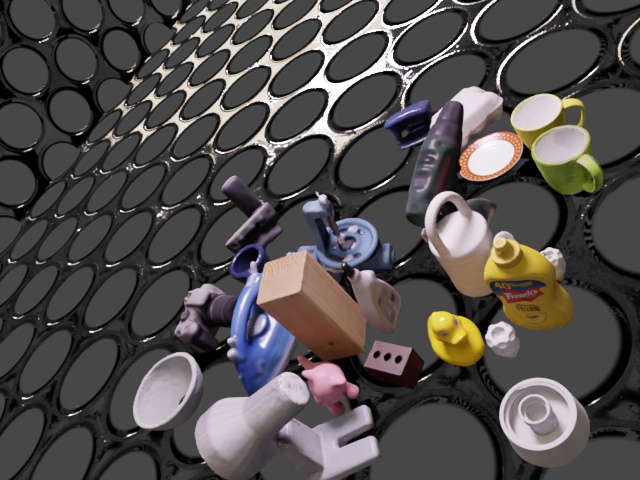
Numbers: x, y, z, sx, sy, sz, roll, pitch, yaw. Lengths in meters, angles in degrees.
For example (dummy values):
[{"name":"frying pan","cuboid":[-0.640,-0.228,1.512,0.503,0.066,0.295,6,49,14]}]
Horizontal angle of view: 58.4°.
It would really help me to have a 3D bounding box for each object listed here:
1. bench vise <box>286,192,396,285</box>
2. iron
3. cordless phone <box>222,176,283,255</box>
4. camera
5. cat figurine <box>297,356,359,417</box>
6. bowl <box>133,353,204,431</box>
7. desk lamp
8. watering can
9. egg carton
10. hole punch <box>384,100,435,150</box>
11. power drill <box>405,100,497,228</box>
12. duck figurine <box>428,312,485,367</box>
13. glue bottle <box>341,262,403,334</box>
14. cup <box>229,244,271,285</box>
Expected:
[{"name":"bench vise","cuboid":[0.011,0.012,1.086,0.207,0.220,0.121,-28,39,17]},{"name":"iron","cuboid":[-0.123,0.173,1.110,0.118,0.142,0.258,-12,47,34]},{"name":"cordless phone","cuboid":[-0.191,-0.055,1.357,0.148,0.186,0.093,-49,38,-9]},{"name":"camera","cuboid":[-0.235,0.164,1.251,0.136,0.101,0.143,-2,52,40]},{"name":"cat figurine","cuboid":[0.006,0.234,0.958,0.067,0.118,0.127,-48,38,-7]},{"name":"bowl","cuboid":[-0.296,0.320,1.173,0.167,0.075,0.167,-23,41,22]},{"name":"desk lamp","cuboid":[-0.050,0.290,0.871,0.203,0.214,0.117,-31,39,14]},{"name":"watering can","cuboid":[0.234,0.000,0.924,0.172,0.195,0.101,-8,48,36]},{"name":"egg carton","cuboid":[0.309,-0.258,1.213,0.150,0.070,0.107,-43,37,-2]},{"name":"hole punch","cuboid":[0.203,-0.275,1.306,0.108,0.091,0.101,-22,42,24]},{"name":"power drill","cuboid":[0.233,-0.097,1.008,0.075,0.209,0.230,4,56,43]},{"name":"duck figurine","cuboid":[0.202,0.142,0.901,0.077,0.086,0.104,-44,37,-3]},{"name":"glue bottle","cuboid":[0.084,0.089,0.985,0.037,0.174,0.078,-5,50,38]},{"name":"cup","cuboid":[-0.133,0.077,1.252,0.091,0.095,0.117,-36,38,8]}]
